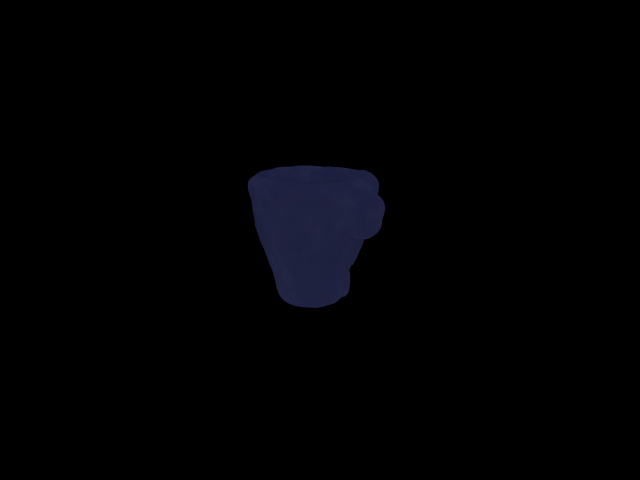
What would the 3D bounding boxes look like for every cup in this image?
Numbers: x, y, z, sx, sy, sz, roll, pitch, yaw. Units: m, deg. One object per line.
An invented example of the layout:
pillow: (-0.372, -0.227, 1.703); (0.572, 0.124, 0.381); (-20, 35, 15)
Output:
cup: (0.004, 0.001, 0.400); (0.092, 0.095, 0.117); (-11, 19, -34)
